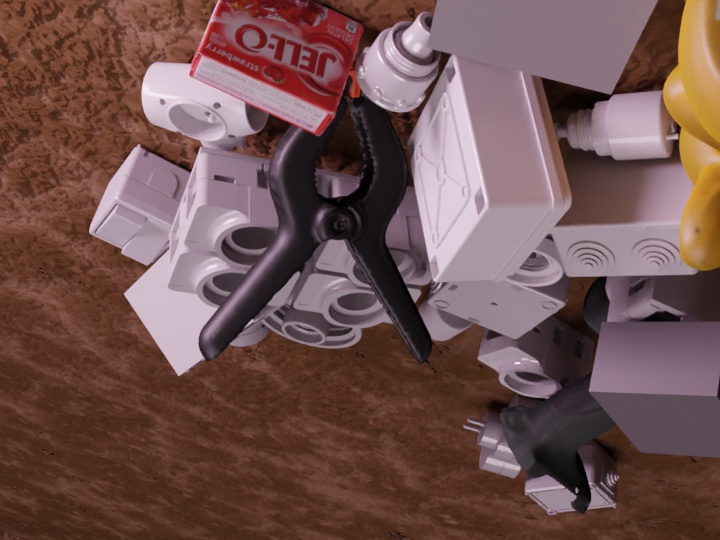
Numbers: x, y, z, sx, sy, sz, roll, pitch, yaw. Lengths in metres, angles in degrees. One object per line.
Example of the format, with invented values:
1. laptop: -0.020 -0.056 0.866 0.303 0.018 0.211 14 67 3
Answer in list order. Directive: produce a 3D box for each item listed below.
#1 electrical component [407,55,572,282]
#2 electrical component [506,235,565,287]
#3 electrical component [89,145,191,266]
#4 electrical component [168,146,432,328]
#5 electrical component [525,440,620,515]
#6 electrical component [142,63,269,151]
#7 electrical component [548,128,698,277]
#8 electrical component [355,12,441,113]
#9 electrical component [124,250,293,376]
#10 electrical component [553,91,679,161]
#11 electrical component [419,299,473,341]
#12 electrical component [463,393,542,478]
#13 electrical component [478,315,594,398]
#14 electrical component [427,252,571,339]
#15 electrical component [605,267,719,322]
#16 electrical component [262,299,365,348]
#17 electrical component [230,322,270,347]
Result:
1. electrical component: 0.076 -0.061 0.666 0.056 0.108 0.108 -3 156 -16
2. electrical component: 0.124 -0.025 0.768 0.078 0.057 0.058 8 151 14
3. electrical component: -0.179 -0.047 0.884 0.062 0.061 0.096 27 150 -19
4. electrical component: -0.039 -0.017 0.795 0.186 0.060 0.105 9 142 -18
5. electrical component: 0.233 0.218 1.153 0.096 0.061 0.062 -15 139 33
6. electrical component: -0.101 -0.108 0.749 0.077 0.044 0.079 6 151 18
7. electrical component: 0.172 -0.041 0.673 0.100 0.099 0.048 -1 135 30
8. electrical component: 0.029 -0.129 0.647 0.048 0.048 0.062 24 144 -14
9. electrical component: -0.125 0.017 0.909 0.089 0.062 0.150 56 140 1
10. electrical component: 0.157 -0.087 0.657 0.078 0.040 0.040 -1 148 28
11. electrical component: 0.068 0.042 0.937 0.040 0.040 0.078 25 151 -16
12. electrical component: 0.144 0.167 1.109 0.074 0.052 0.138 17 152 -1
13. electrical component: 0.152 0.074 0.932 0.089 0.055 0.050 30 149 -24
14. electrical component: 0.109 0.008 0.844 0.100 0.048 0.099 22 151 -11
15. electrical component: 0.253 0.021 0.749 0.150 0.089 0.061 23 151 -12
16. electrical component: -0.042 0.031 0.951 0.108 0.060 0.108 13 152 7
17. electrical component: -0.112 0.036 1.008 0.055 0.055 0.047 10 147 11
